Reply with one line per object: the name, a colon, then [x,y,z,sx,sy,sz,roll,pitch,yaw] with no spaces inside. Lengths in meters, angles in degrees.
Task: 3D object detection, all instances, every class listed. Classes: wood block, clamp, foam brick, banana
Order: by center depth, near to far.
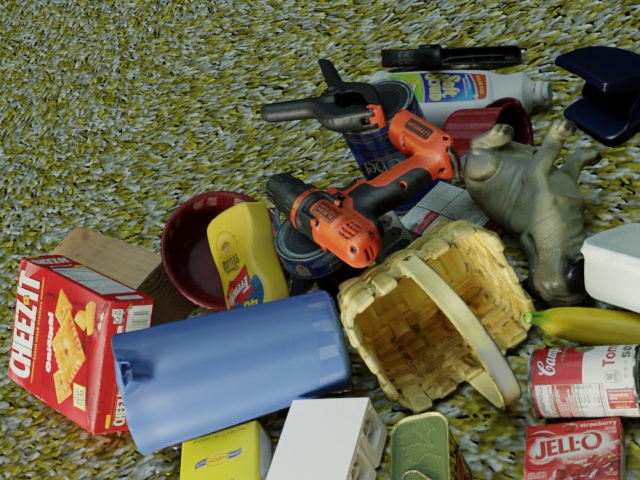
banana: [0.299,0.091,1.026,0.198,0.037,0.069,6,11,21]
foam brick: [0.014,0.024,1.277,0.051,0.078,0.053,-45,39,-16]
clamp: [0.007,-0.163,1.292,0.120,0.039,0.172,-41,39,-12]
wood block: [-0.272,0.061,1.413,0.206,0.090,0.090,16,56,43]
clamp: [0.151,-0.256,1.492,0.164,0.036,0.210,-11,13,-43]

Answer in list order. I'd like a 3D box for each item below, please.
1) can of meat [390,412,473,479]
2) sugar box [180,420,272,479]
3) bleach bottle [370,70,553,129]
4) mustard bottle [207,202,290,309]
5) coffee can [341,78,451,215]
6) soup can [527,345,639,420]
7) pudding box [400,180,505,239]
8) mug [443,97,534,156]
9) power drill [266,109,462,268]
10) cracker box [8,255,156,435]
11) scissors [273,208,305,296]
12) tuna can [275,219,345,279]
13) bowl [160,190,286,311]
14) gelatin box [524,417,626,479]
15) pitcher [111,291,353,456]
can of meat: [0.105,0.225,0.982,0.057,0.084,0.102,-16,39,18]
sugar box: [-0.097,0.275,1.090,0.093,0.048,0.176,-20,37,13]
bleach bottle: [0.185,-0.190,1.423,0.251,0.068,0.102,-3,45,28]
mustard bottle: [-0.077,0.058,1.261,0.096,0.058,0.191,-33,68,46]
coffee can: [0.093,-0.116,1.332,0.103,0.140,0.103,-18,39,15]
soup can: [0.254,0.134,1.001,0.102,0.068,0.068,-6,43,28]
pudding box: [0.158,-0.018,1.263,0.090,0.039,0.114,-43,42,-20]
mug: [0.208,-0.131,1.315,0.082,0.093,0.117,4,57,43]
power drill: [0.050,-0.066,1.196,0.187,0.057,0.185,-40,47,-13]
cracker box: [-0.298,0.122,1.304,0.214,0.071,0.164,19,103,44]
scissors: [-0.038,0.026,1.320,0.096,0.016,0.201,31,55,0]
tuna can: [-0.008,0.002,1.223,0.086,0.033,0.086,-13,47,14]
bowl: [-0.122,0.021,1.350,0.162,0.055,0.162,4,67,-10]
gelatin box: [0.231,0.202,0.970,0.089,0.030,0.073,-10,41,24]
pitcher: [-0.093,0.138,1.151,0.242,0.145,0.149,-15,22,-3]
